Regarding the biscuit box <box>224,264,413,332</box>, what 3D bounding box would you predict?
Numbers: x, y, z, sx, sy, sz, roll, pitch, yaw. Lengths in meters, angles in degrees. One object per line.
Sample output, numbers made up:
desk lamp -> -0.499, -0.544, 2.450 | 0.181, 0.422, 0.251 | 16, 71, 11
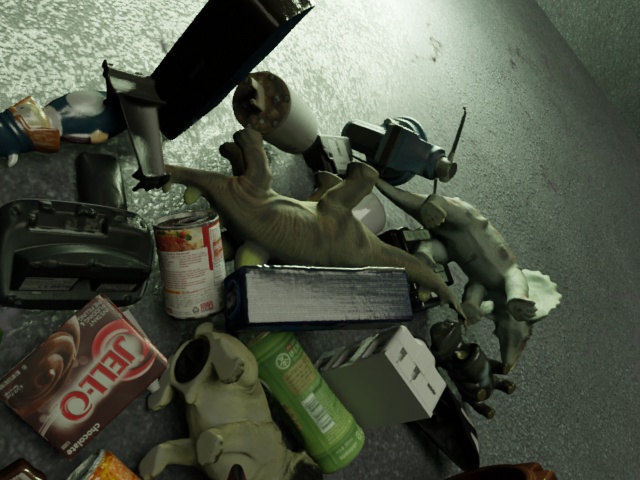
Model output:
biscuit box -> 0.000, 0.064, 0.579 | 0.202, 0.059, 0.063 | 4, 70, -28

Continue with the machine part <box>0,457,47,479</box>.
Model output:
machine part -> -0.245, 0.241, 0.362 | 0.179, 0.056, 0.179 | 9, 70, -27

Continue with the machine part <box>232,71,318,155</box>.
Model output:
machine part -> -0.055, -0.164, 0.722 | 0.079, 0.079, 0.243 | 64, 9, 5

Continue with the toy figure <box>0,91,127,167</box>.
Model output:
toy figure -> -0.276, -0.123, 0.562 | 0.064, 0.057, 0.154 | 24, 33, 28

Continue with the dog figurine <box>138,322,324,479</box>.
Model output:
dog figurine -> -0.071, 0.193, 0.563 | 0.190, 0.121, 0.172 | 40, 47, -39

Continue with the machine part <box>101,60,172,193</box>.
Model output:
machine part -> -0.195, -0.121, 0.584 | 0.084, 0.039, 0.139 | 5, 71, -68

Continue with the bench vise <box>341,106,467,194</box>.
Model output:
bench vise -> 0.159, -0.138, 0.889 | 0.240, 0.224, 0.128 | 12, 92, -48

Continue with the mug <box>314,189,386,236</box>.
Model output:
mug -> 0.028, -0.031, 0.779 | 0.107, 0.081, 0.109 | -39, 101, -36

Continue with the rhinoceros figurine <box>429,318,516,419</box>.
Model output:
rhinoceros figurine -> 0.221, 0.188, 0.804 | 0.073, 0.112, 0.190 | -45, 129, -9

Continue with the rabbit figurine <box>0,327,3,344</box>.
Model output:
rabbit figurine -> -0.343, 0.071, 0.372 | 0.170, 0.121, 0.159 | 28, 56, -7

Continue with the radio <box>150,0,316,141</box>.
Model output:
radio -> -0.116, -0.224, 0.641 | 0.073, 0.230, 0.131 | 48, 41, -15

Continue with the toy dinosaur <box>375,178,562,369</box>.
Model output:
toy dinosaur -> 0.235, 0.017, 0.845 | 0.404, 0.131, 0.192 | 54, 29, 1

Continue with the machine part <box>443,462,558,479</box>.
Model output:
machine part -> 0.177, 0.340, 0.622 | 0.201, 0.201, 0.087 | -12, 73, -46

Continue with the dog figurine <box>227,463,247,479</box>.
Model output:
dog figurine -> -0.086, 0.292, 0.403 | 0.108, 0.192, 0.219 | 31, 50, -71

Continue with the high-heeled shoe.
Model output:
high-heeled shoe -> 0.144, 0.224, 0.717 | 0.248, 0.086, 0.145 | 42, 20, -47

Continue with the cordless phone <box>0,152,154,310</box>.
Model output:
cordless phone -> -0.247, -0.025, 0.532 | 0.146, 0.088, 0.184 | 6, 53, -40

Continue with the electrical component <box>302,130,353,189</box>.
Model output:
electrical component -> 0.012, -0.140, 0.848 | 0.075, 0.048, 0.119 | 0, 70, -45

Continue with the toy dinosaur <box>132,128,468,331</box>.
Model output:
toy dinosaur -> -0.001, -0.002, 0.678 | 0.471, 0.105, 0.198 | 16, 78, -14

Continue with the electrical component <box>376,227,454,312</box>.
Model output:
electrical component -> 0.154, 0.047, 0.871 | 0.115, 0.058, 0.134 | -2, 69, -42
